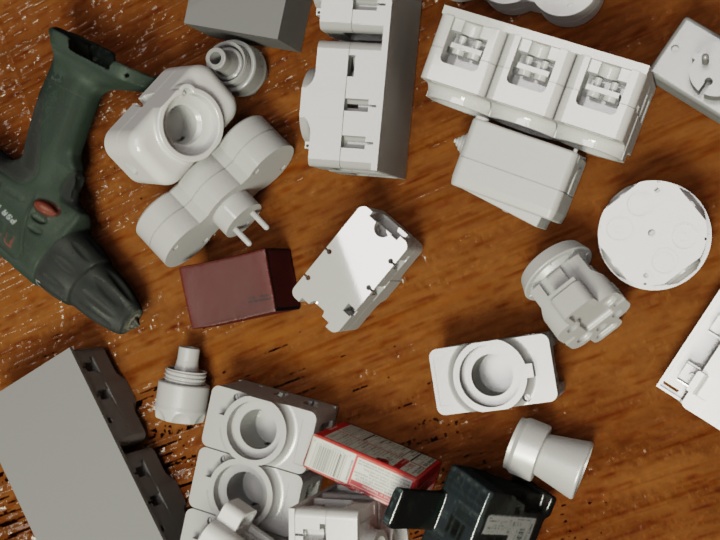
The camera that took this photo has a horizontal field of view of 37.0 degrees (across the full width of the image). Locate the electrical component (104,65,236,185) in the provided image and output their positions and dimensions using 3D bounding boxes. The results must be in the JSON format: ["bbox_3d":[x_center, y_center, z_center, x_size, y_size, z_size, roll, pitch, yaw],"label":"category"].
[{"bbox_3d":[-0.146,-0.114,0.843,0.059,0.053,0.095,10,57,53],"label":"electrical component"}]

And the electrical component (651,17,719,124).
[{"bbox_3d":[0.248,-0.136,0.748,0.083,0.076,0.047,36,100,15],"label":"electrical component"}]

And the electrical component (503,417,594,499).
[{"bbox_3d":[0.139,0.138,0.795,0.055,0.045,0.045,21,95,17],"label":"electrical component"}]

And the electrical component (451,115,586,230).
[{"bbox_3d":[0.111,-0.072,0.798,0.096,0.062,0.061,22,96,17],"label":"electrical component"}]

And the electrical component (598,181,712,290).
[{"bbox_3d":[0.210,-0.025,0.771,0.080,0.051,0.080,0,89,18],"label":"electrical component"}]

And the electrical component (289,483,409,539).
[{"bbox_3d":[-0.006,0.263,0.807,0.060,0.105,0.186,-1,89,18],"label":"electrical component"}]

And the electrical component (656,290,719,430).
[{"bbox_3d":[0.272,0.053,0.744,0.079,0.063,0.121,33,99,15],"label":"electrical component"}]

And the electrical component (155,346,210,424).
[{"bbox_3d":[-0.145,0.094,0.887,0.043,0.043,0.062,9,91,18],"label":"electrical component"}]

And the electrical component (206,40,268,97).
[{"bbox_3d":[-0.103,-0.164,0.867,0.043,0.062,0.043,0,89,18],"label":"electrical component"}]

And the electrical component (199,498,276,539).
[{"bbox_3d":[-0.089,0.218,0.794,0.057,0.058,0.078,30,98,19],"label":"electrical component"}]

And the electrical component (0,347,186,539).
[{"bbox_3d":[-0.227,0.170,0.903,0.105,0.060,0.186,-31,80,15],"label":"electrical component"}]

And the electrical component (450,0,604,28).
[{"bbox_3d":[0.110,-0.222,0.794,0.138,0.074,0.052,18,95,17],"label":"electrical component"}]

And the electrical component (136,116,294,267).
[{"bbox_3d":[-0.105,-0.051,0.859,0.138,0.052,0.073,-44,77,-3],"label":"electrical component"}]

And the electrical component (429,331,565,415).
[{"bbox_3d":[0.102,0.077,0.802,0.089,0.056,0.050,-10,86,17],"label":"electrical component"}]

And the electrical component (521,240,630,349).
[{"bbox_3d":[0.154,0.016,0.780,0.058,0.078,0.057,-40,59,13],"label":"electrical component"}]

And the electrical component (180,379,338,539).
[{"bbox_3d":[-0.083,0.172,0.856,0.089,0.062,0.150,13,93,17],"label":"electrical component"}]

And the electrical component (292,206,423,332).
[{"bbox_3d":[0.000,0.000,0.835,0.050,0.056,0.089,42,101,14],"label":"electrical component"}]

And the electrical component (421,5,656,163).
[{"bbox_3d":[0.129,-0.131,0.778,0.150,0.089,0.061,21,96,17],"label":"electrical component"}]

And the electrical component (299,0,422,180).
[{"bbox_3d":[0.003,-0.166,0.806,0.060,0.105,0.186,6,93,13],"label":"electrical component"}]
